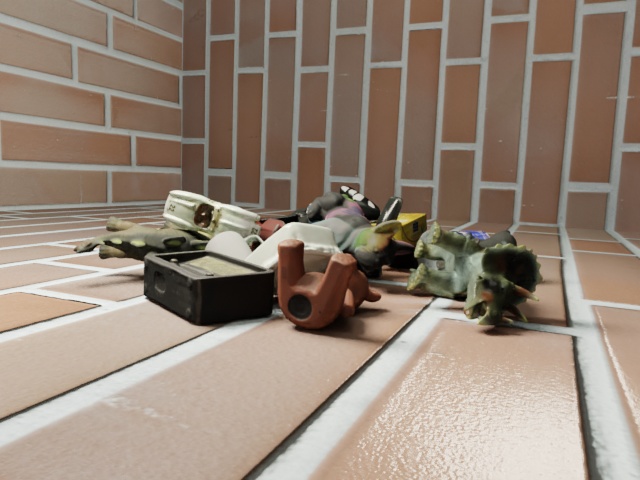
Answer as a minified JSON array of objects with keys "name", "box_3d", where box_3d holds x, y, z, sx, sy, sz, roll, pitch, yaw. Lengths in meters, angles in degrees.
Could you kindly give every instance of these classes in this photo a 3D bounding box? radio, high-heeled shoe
[{"name":"radio","box_3d":[-0.184,0.068,0.852,0.131,0.073,0.230,-3,8,-38]},{"name":"high-heeled shoe","box_3d":[0.111,-0.086,1.351,0.145,0.086,0.248,8,13,22]}]

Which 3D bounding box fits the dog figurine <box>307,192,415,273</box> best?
[{"name":"dog figurine","box_3d":[0.081,-0.019,1.061,0.219,0.108,0.191,-2,47,33]}]

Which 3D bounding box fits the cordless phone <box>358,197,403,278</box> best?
[{"name":"cordless phone","box_3d":[0.111,-0.017,1.185,0.088,0.184,0.147,26,0,-19]}]

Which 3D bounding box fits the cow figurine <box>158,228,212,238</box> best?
[{"name":"cow figurine","box_3d":[-0.335,0.000,1.359,0.127,0.085,0.195,-1,1,35]}]

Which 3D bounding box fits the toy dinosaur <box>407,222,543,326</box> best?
[{"name":"toy dinosaur","box_3d":[0.261,0.059,0.948,0.192,0.131,0.405,20,1,7]}]

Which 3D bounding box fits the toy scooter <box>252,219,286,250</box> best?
[{"name":"toy scooter","box_3d":[-0.090,0.004,1.145,0.183,0.075,0.135,39,-23,-27]}]

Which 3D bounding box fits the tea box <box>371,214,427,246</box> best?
[{"name":"tea box","box_3d":[0.185,-0.019,1.287,0.098,0.068,0.169,3,12,31]}]

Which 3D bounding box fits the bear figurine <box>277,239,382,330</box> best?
[{"name":"bear figurine","box_3d":[0.022,0.058,0.801,0.120,0.131,0.196,18,19,25]}]

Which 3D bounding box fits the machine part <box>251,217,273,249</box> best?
[{"name":"machine part","box_3d":[-0.138,-0.017,1.562,0.201,0.087,0.202,-2,9,-31]}]

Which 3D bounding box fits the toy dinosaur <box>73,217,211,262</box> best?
[{"name":"toy dinosaur","box_3d":[-0.279,0.024,1.122,0.199,0.105,0.471,16,9,35]}]

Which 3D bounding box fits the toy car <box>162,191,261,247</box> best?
[{"name":"toy car","box_3d":[-0.216,-0.044,1.083,0.202,0.073,0.056,17,2,5]}]

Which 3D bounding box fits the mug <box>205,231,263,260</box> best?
[{"name":"mug","box_3d":[-0.147,0.039,1.012,0.109,0.080,0.107,-26,45,-20]}]

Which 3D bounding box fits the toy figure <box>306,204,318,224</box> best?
[{"name":"toy figure","box_3d":[-0.004,-0.004,1.186,0.058,0.154,0.064,-8,10,-43]}]

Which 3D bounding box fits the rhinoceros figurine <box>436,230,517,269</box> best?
[{"name":"rhinoceros figurine","box_3d":[0.335,0.035,1.130,0.190,0.112,0.073,-17,17,-18]}]

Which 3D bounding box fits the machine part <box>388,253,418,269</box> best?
[{"name":"machine part","box_3d":[0.233,0.036,1.356,0.179,0.056,0.179,2,6,0]}]
